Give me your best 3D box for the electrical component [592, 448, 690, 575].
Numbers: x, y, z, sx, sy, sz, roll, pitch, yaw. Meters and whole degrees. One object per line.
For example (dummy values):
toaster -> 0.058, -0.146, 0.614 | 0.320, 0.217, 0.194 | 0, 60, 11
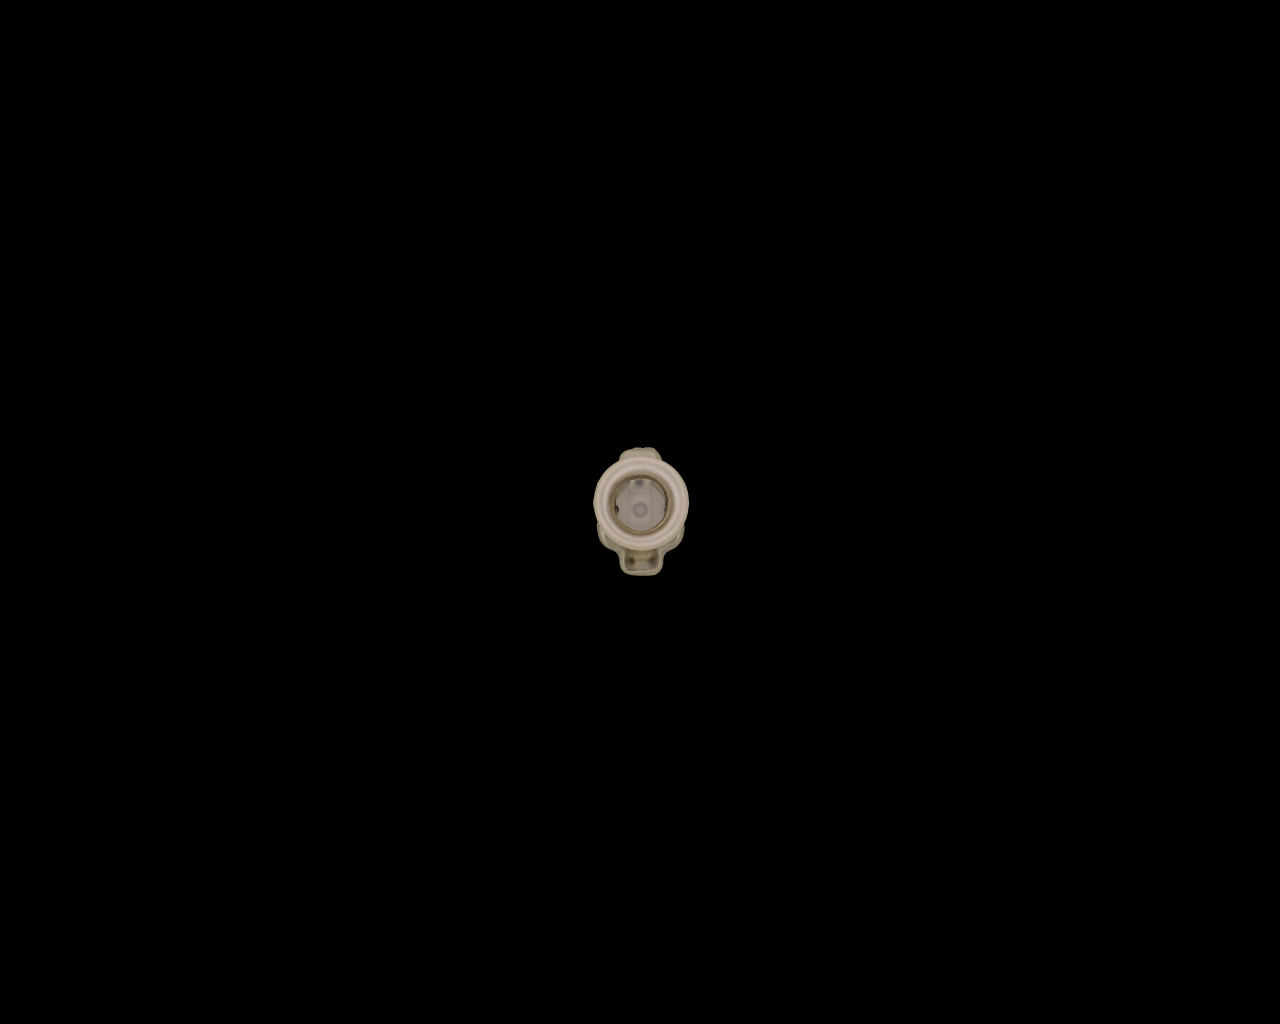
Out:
electrical component -> 0.001, -0.003, 0.650 | 0.058, 0.078, 0.057 | 0, -7, 0
